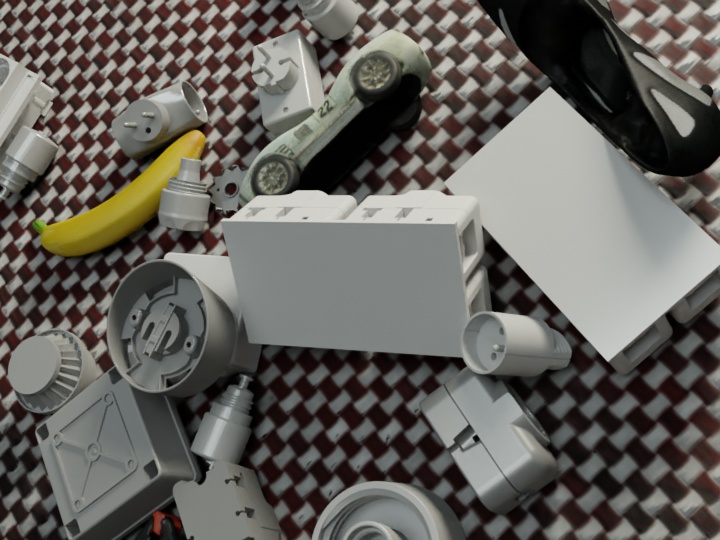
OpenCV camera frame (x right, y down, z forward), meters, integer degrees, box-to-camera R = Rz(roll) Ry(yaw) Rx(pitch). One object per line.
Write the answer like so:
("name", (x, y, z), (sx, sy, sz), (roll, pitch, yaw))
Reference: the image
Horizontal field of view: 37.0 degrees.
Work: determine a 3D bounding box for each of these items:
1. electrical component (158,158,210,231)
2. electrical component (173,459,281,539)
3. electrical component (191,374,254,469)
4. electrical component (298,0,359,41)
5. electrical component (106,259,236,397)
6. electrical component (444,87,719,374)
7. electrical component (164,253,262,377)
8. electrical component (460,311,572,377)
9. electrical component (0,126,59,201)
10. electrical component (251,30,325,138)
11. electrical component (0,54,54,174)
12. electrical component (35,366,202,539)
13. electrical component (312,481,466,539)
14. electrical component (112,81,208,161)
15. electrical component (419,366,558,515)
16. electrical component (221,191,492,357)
("electrical component", (-0.152, -0.066, 0.940), (0.043, 0.043, 0.062), (13, 97, 28))
("electrical component", (-0.097, 0.198, 0.820), (0.050, 0.056, 0.089), (-30, 62, 12))
("electrical component", (-0.105, 0.121, 0.860), (0.040, 0.040, 0.078), (16, 79, 28))
("electrical component", (-0.035, -0.234, 0.937), (0.040, 0.078, 0.040), (-19, 54, 29))
("electrical component", (-0.147, 0.048, 0.833), (0.099, 0.064, 0.099), (-8, 69, 22))
("electrical component", (0.164, -0.028, 0.779), (0.105, 0.060, 0.186), (-42, 60, 6))
("electrical component", (-0.123, 0.037, 0.893), (0.100, 0.048, 0.099), (4, 74, 26))
("electrical component", (0.115, 0.054, 0.764), (0.043, 0.081, 0.043), (-10, 76, 48))
("electrical component", (-0.325, -0.103, 1.040), (0.040, 0.040, 0.078), (30, 86, 30))
("electrical component", (-0.068, -0.166, 0.925), (0.047, 0.076, 0.083), (-18, 65, 18))
("electrical component", (-0.361, -0.145, 1.058), (0.079, 0.063, 0.121), (28, 85, 30))
("electrical component", (-0.197, 0.149, 0.874), (0.109, 0.056, 0.108), (-37, 61, 18))
("electrical component", (0.016, 0.202, 0.764), (0.108, 0.060, 0.108), (-8, 69, 22))
("electrical component", (-0.187, -0.134, 0.968), (0.077, 0.079, 0.043), (-26, 91, 14))
("electrical component", (0.094, 0.117, 0.763), (0.059, 0.054, 0.095), (-38, 61, 8))
("electrical component", (0.000, 0.000, 0.812), (0.186, 0.060, 0.105), (2, 117, 25))
